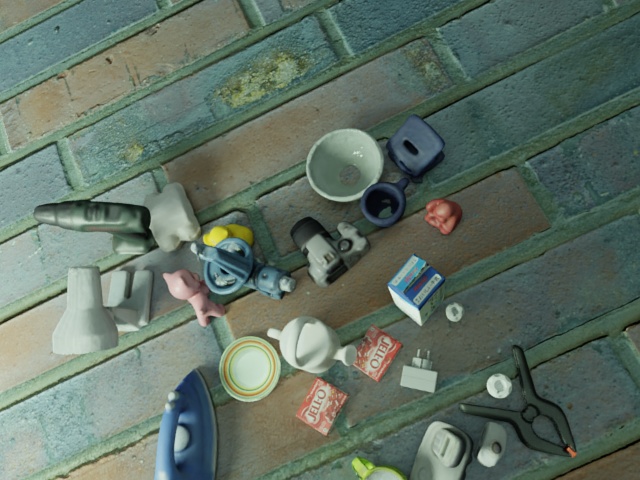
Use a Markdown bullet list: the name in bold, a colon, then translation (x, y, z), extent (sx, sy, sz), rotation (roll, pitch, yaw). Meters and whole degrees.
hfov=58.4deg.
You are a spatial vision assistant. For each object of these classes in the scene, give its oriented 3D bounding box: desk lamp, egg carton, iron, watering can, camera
- **desk lamp**: translation (-0.449, 0.142, 1.180), extent (0.117, 0.214, 0.203), rotation (-2, 74, 11)
- **egg carton**: translation (-0.333, -0.051, 1.288), extent (0.107, 0.069, 0.150), rotation (-29, 71, 2)
- **iron**: translation (-0.277, 0.379, 1.116), extent (0.118, 0.141, 0.258), rotation (-4, 74, 10)
- **watering can**: translation (-0.017, 0.196, 1.089), extent (0.172, 0.194, 0.101), rotation (-8, 73, 9)
- **camera**: translation (0.011, 0.004, 1.187), extent (0.143, 0.101, 0.136), rotation (-40, 71, -2)

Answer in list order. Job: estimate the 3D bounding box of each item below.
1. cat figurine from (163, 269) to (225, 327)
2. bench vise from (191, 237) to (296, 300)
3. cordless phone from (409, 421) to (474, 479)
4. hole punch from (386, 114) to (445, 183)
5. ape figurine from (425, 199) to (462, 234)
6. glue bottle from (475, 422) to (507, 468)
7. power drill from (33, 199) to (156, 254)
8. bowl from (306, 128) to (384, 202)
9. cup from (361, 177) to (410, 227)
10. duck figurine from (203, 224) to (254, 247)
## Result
- **cat figurine**: translation (-0.269, 0.113, 1.203), extent (0.067, 0.118, 0.127), rotation (-37, 71, 0)
- **bench vise**: translation (-0.154, 0.046, 1.145), extent (0.207, 0.220, 0.121), rotation (-2, 74, 11)
- **cordless phone**: translation (0.210, 0.395, 0.992), extent (0.094, 0.185, 0.148), rotation (18, 79, 16)
- **hole punch**: translation (0.201, -0.192, 1.210), extent (0.101, 0.091, 0.108), rotation (-40, 71, -2)
- **ape figurine**: translation (0.251, -0.054, 1.160), extent (0.076, 0.092, 0.078), rotation (-14, 72, 7)
- **glue bottle**: translation (0.299, 0.357, 0.991), extent (0.037, 0.173, 0.078), rotation (21, 79, 16)
- **power drill**: translation (-0.457, -0.030, 1.233), extent (0.229, 0.209, 0.075), rotation (-2, 74, 11)
- **bowl**: translation (0.058, -0.151, 1.235), extent (0.167, 0.075, 0.167), rotation (-3, 74, 11)
- **cup**: translation (0.143, -0.074, 1.186), extent (0.091, 0.095, 0.118), rotation (42, 86, 19)
- **duck figurine**: translation (-0.201, -0.005, 1.240), extent (0.104, 0.086, 0.077), rotation (-10, 73, 9)
